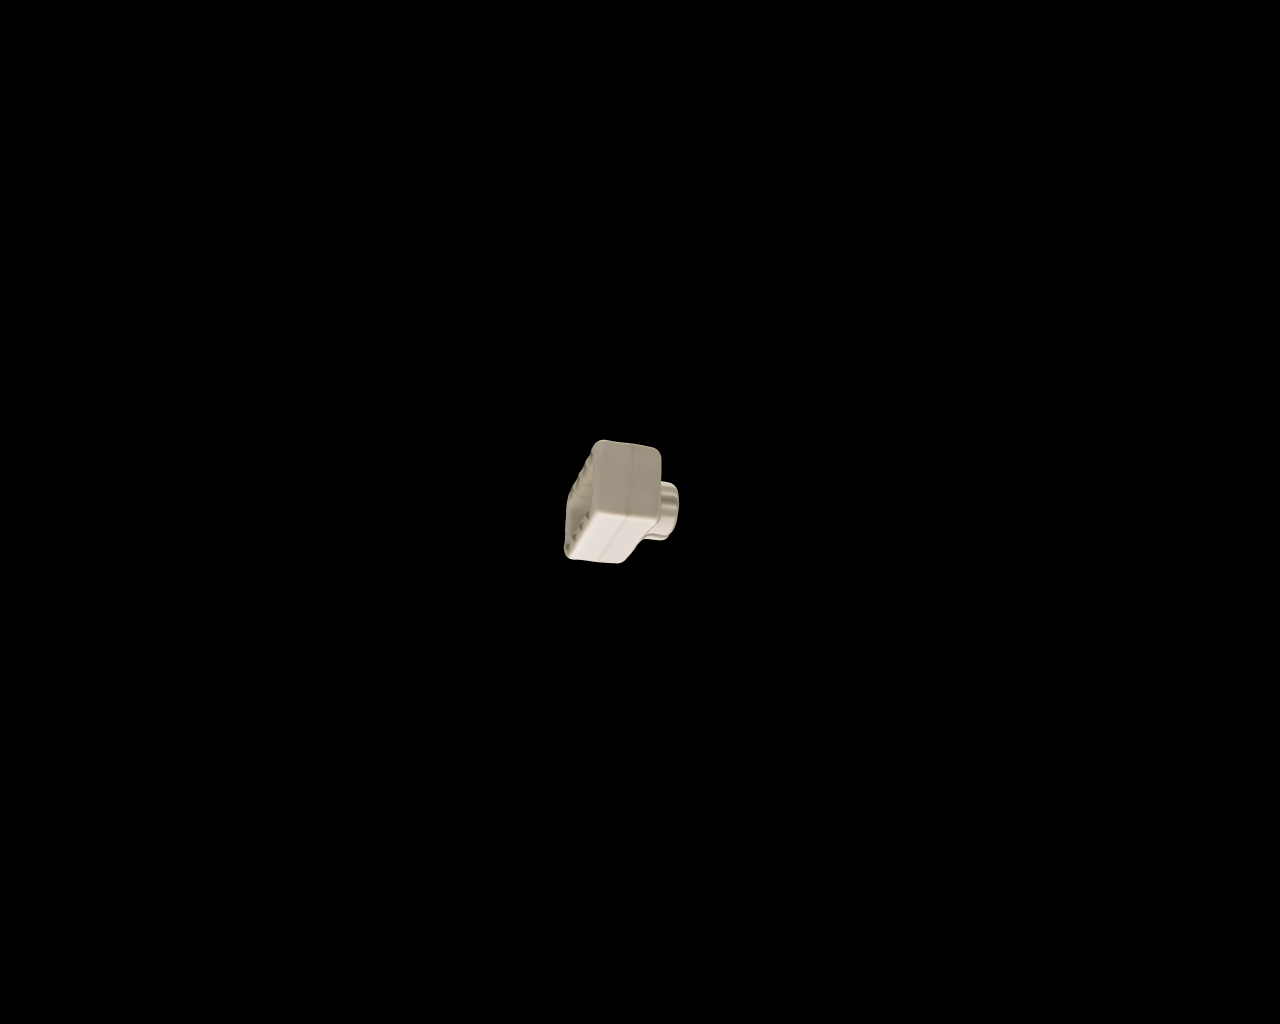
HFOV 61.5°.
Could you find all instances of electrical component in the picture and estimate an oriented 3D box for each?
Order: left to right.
[{"bbox_3d":[0.001,-0.003,0.650,0.076,0.047,0.083,6,-23,-14],"label":"electrical component"}]
